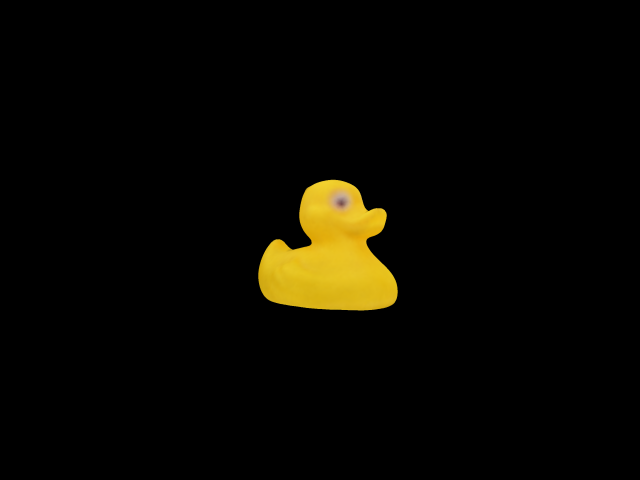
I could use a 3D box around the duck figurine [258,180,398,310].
[{"bbox_3d":[0.004,0.001,0.400,0.104,0.086,0.078,1,2,35],"label":"duck figurine"}]
